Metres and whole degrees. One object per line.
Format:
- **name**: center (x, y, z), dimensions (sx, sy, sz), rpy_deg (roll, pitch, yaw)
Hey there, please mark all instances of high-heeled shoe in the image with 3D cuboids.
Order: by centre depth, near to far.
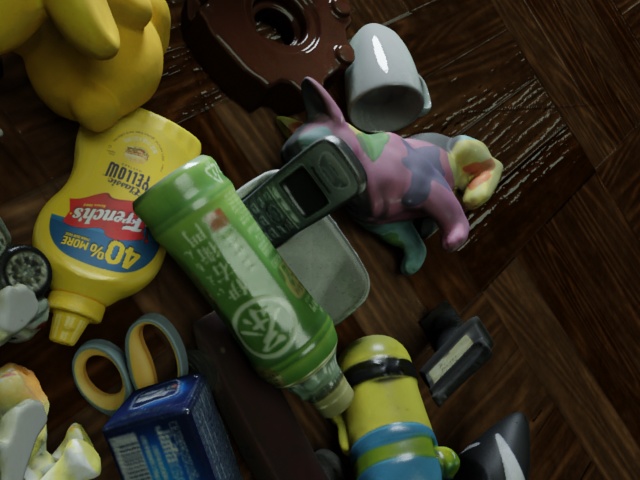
- **high-heeled shoe**: center (0.087, 0.227, 0.473), dimensions (0.145, 0.086, 0.249), rpy_deg (45, 69, -19)

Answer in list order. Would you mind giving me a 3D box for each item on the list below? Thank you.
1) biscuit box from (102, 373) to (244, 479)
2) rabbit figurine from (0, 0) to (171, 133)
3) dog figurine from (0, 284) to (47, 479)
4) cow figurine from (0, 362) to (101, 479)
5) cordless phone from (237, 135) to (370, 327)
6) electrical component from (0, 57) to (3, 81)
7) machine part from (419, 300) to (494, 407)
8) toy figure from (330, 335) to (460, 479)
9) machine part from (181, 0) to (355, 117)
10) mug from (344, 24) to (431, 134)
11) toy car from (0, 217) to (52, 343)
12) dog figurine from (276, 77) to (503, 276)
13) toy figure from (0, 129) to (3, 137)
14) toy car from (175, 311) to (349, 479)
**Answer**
- **biscuit box**: center (-0.080, 0.197, 0.373), dimensions (0.059, 0.063, 0.202), rpy_deg (-17, 98, 3)
- **rabbit figurine**: center (-0.180, -0.171, 0.368), dimensions (0.122, 0.173, 0.162), rpy_deg (1, 44, -5)
- **dog figurine**: center (-0.267, 0.098, 0.287), dimensions (0.191, 0.121, 0.172), rpy_deg (-6, 70, 14)
- **cow figurine**: center (-0.191, 0.169, 0.353), dimensions (0.098, 0.068, 0.167), rpy_deg (-33, 91, -22)
- **cordless phone**: center (-0.001, 0.000, 0.440), dimensions (0.089, 0.184, 0.146), rpy_deg (-39, 96, -36)
- **electrical component**: center (-0.276, -0.179, 0.402), dimensions (0.119, 0.075, 0.048), rpy_deg (40, 61, -9)
- **machine part**: center (0.125, 0.101, 0.514), dimensions (0.039, 0.139, 0.084), rpy_deg (34, 99, -2)
- **toy figure**: center (0.061, 0.162, 0.447), dimensions (0.082, 0.089, 0.180), rpy_deg (12, 35, -18)
- **machine part**: center (-0.048, -0.217, 0.553), dimensions (0.179, 0.056, 0.179), rpy_deg (8, 71, -26)
- **mug**: center (0.077, -0.184, 0.601), dimensions (0.109, 0.081, 0.107), rpy_deg (4, 64, -26)
- **toy car**: center (-0.247, -0.018, 0.348), dimensions (0.201, 0.074, 0.056), rpy_deg (65, 32, -14)
- **dog figurine**: center (0.062, -0.082, 0.548), dimensions (0.219, 0.108, 0.191), rpy_deg (41, 60, -9)
- **toy figure**: center (-0.279, -0.121, 0.372), dimensions (0.058, 0.064, 0.154), rpy_deg (-81, 159, -51)
- **toy car**: center (-0.049, 0.152, 0.444), dimensions (0.089, 0.053, 0.202), rpy_deg (-29, 90, -48)
